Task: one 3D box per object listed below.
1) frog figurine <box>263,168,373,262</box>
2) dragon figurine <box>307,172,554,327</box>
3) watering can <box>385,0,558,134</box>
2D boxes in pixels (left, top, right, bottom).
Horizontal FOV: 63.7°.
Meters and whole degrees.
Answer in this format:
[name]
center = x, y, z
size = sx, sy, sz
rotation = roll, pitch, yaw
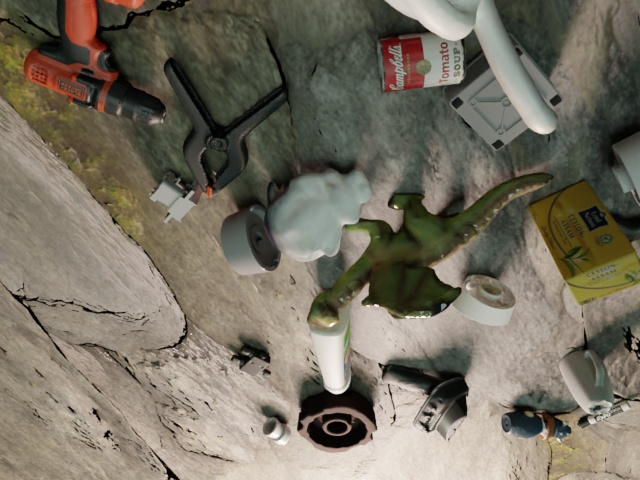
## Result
[frog figurine]
center = 0.002, -0.039, 0.768
size = 0.159, 0.125, 0.136
rotation = -10, 107, 23
[dragon figurine]
center = 0.153, 0.030, 0.742
size = 0.407, 0.248, 0.120
rotation = -23, 120, 21
[watering can]
center = 0.131, -0.271, 0.519
size = 0.344, 0.230, 0.103
rotation = 37, 139, -26
